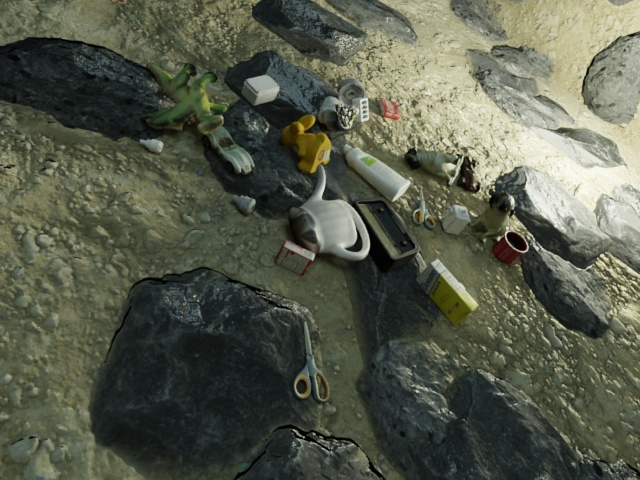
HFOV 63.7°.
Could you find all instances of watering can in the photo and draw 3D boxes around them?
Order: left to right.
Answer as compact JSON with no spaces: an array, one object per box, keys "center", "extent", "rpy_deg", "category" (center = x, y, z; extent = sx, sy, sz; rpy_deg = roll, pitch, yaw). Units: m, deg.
[{"center":[0.005,-0.075,1.485],"extent":[0.226,0.102,0.353],"rpy_deg":[-12,59,-34],"category":"watering can"}]

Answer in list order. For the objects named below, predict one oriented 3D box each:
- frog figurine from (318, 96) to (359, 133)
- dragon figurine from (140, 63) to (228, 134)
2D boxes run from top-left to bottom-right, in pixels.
[{"center":[0.048,-0.454,1.863],"extent":[0.138,0.120,0.161],"rpy_deg":[-21,28,-30],"category":"frog figurine"},{"center":[-0.440,-0.421,1.558],"extent":[0.412,0.119,0.247],"rpy_deg":[23,50,20],"category":"dragon figurine"}]
